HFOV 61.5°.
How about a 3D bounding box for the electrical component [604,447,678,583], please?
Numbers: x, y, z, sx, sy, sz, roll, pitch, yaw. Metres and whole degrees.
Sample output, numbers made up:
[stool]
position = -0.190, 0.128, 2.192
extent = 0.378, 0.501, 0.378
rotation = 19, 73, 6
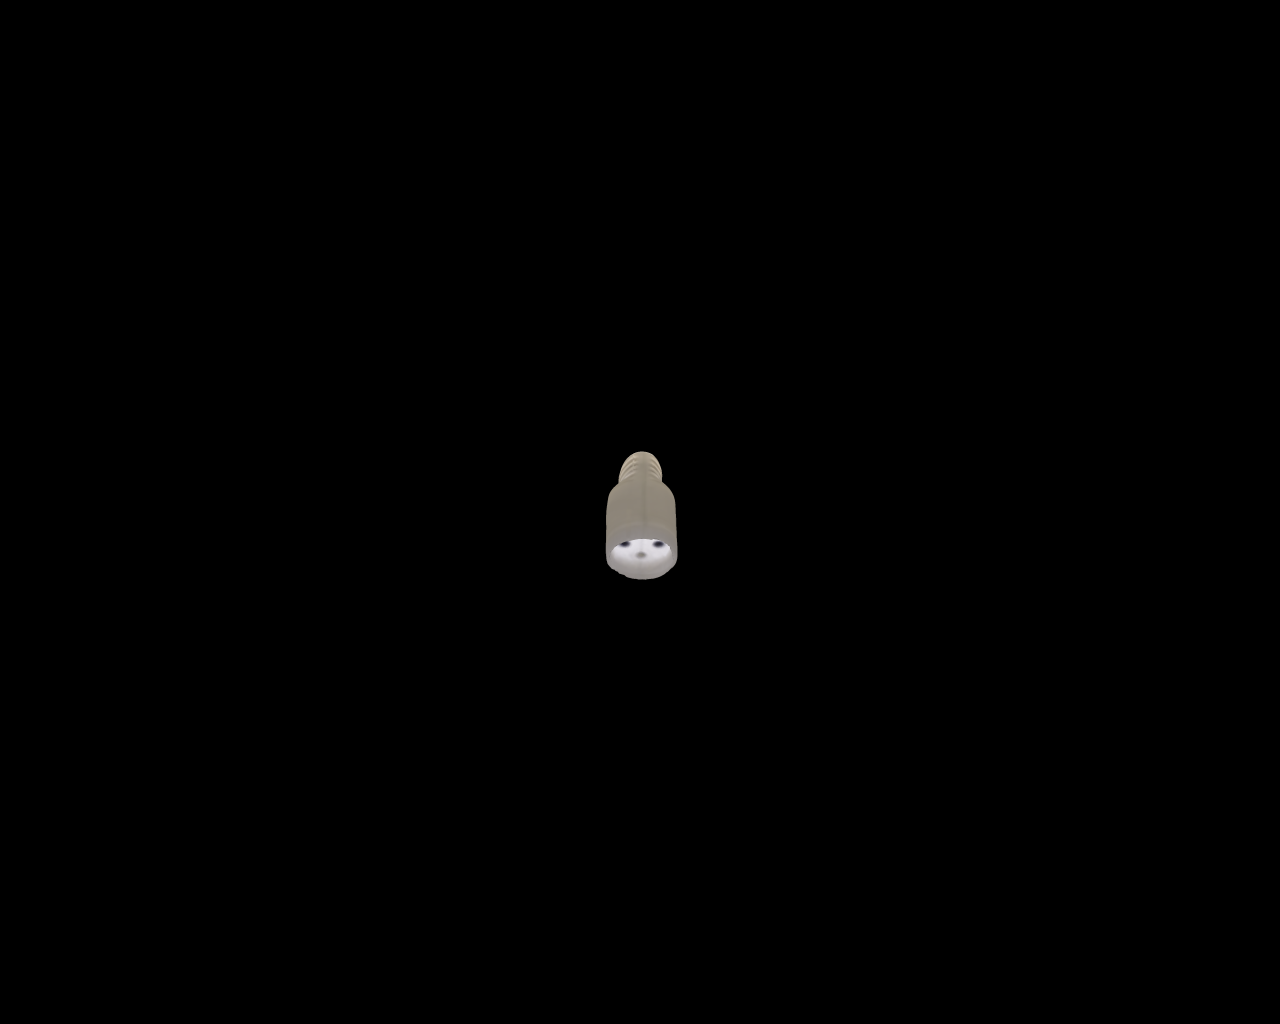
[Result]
[electrical component]
position = 0.001, -0.003, 0.650
extent = 0.043, 0.081, 0.043
rotation = 0, -39, 0
